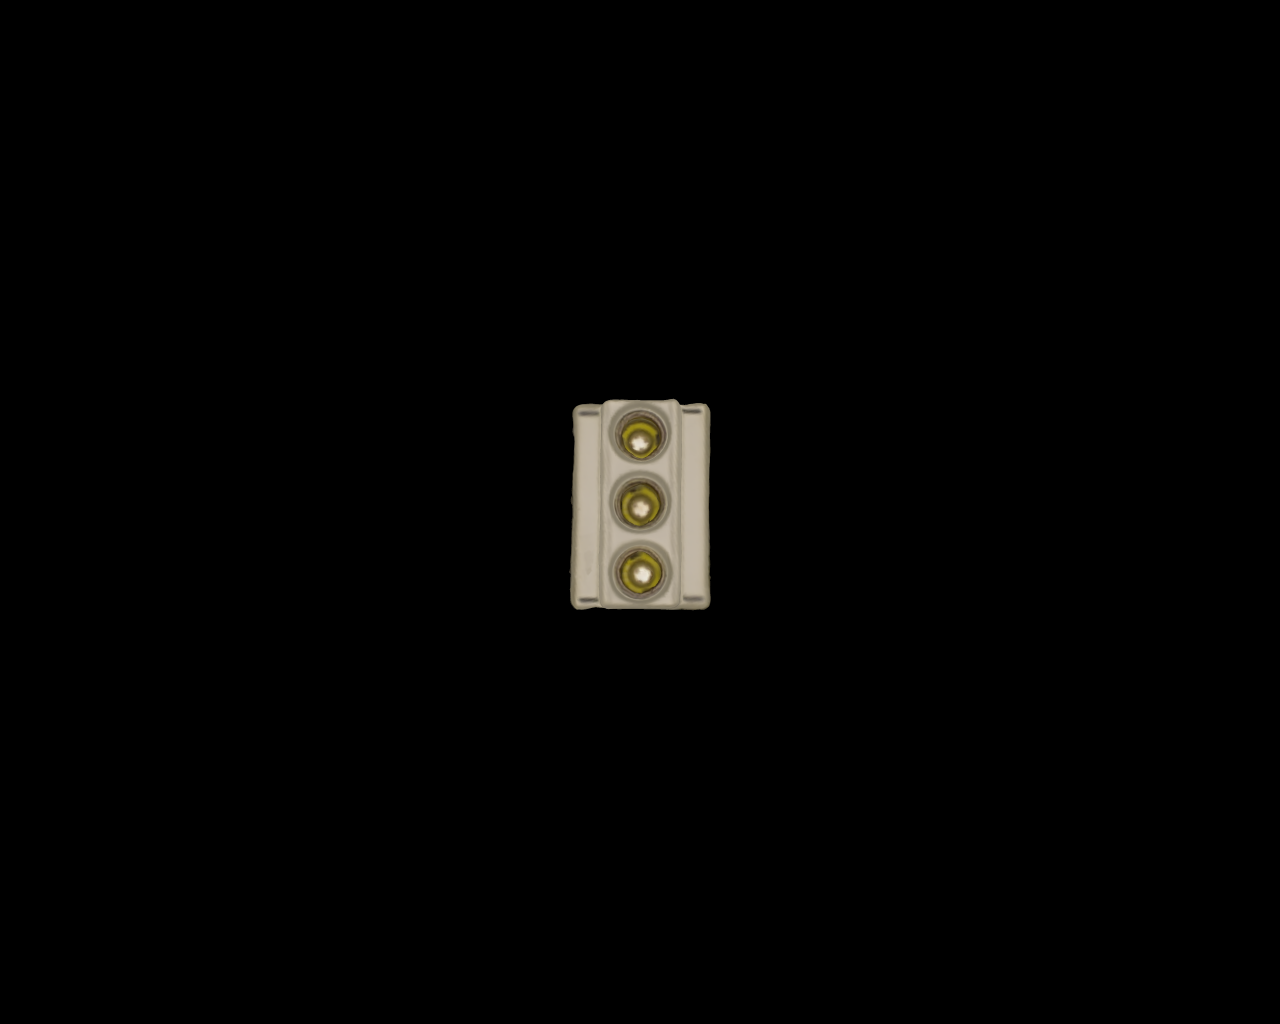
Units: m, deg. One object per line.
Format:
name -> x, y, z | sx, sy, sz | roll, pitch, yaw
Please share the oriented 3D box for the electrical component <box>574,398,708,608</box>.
electrical component -> 0.001, -0.003, 0.650 | 0.079, 0.121, 0.063 | 0, -7, 0
